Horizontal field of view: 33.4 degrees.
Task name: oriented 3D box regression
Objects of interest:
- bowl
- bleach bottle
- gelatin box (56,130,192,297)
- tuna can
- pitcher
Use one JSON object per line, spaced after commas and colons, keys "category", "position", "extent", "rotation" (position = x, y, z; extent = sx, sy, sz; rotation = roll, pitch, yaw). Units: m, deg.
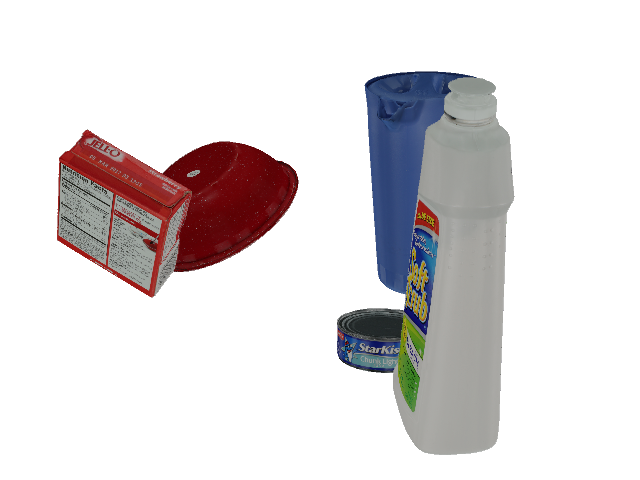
{"category": "bowl", "position": [-0.105, -0.044, 1.000], "extent": [0.162, 0.055, 0.162], "rotation": [-22, 32, 14]}
{"category": "bleach bottle", "position": [0.088, 0.014, 0.694], "extent": [0.068, 0.251, 0.102], "rotation": [-3, 30, -5]}
{"category": "gelatin box", "position": [-0.119, -0.015, 0.638], "extent": [0.073, 0.030, 0.089], "rotation": [30, -36, 6]}
{"category": "tuna can", "position": [0.057, 0.090, 0.969], "extent": [0.086, 0.034, 0.086], "rotation": [1, 14, 0]}
{"category": "pitcher", "position": [0.125, -0.068, 1.216], "extent": [0.149, 0.243, 0.145], "rotation": [-5, 22, -8]}
